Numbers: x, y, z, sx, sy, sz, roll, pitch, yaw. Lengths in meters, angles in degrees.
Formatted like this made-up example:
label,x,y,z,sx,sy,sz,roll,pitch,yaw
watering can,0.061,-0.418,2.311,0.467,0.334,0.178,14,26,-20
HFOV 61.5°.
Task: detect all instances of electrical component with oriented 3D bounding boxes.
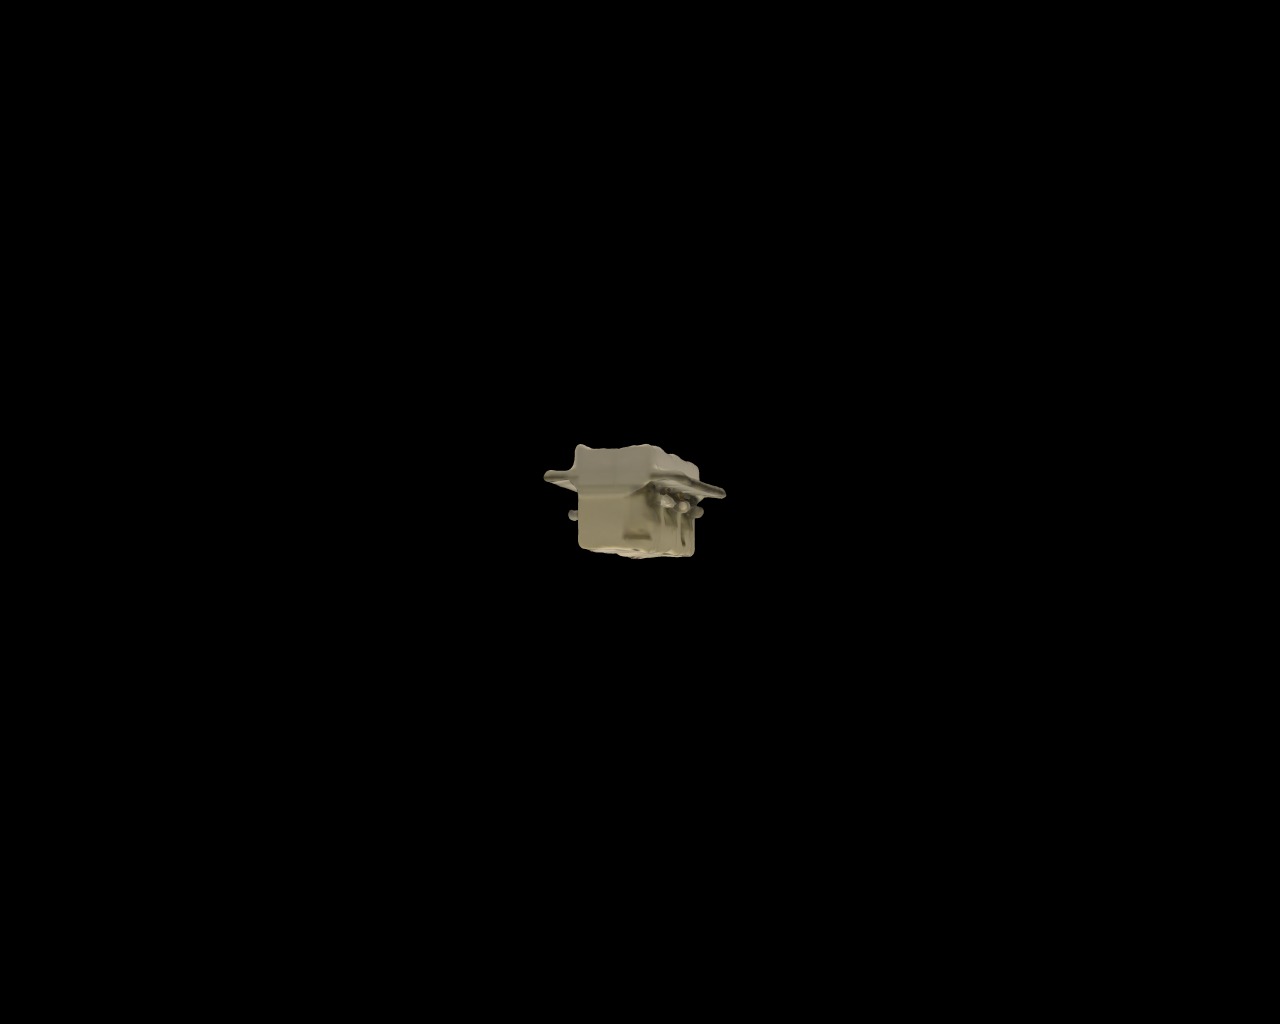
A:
label,x,y,z,sx,sy,sz,roll,pitch,yaw
electrical component,0.001,-0.003,0.650,0.079,0.063,0.121,-1,-5,15
